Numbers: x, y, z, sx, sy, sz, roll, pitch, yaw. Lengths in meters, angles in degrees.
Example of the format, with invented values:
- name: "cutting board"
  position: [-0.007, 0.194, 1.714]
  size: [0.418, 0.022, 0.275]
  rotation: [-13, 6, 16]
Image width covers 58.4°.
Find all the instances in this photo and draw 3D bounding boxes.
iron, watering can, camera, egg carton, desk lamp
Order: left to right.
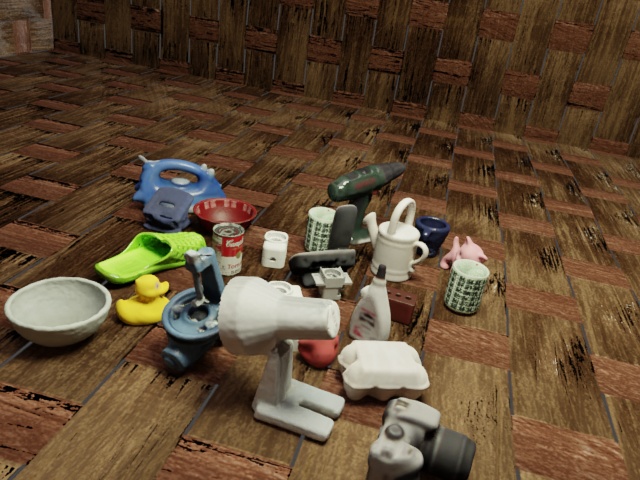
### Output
- name: "iron"
  position: [-0.369, -0.155, 1.545]
  size: [0.259, 0.141, 0.118]
  rotation: [1, 27, -15]
- name: "desk lamp"
  position: [-0.054, 0.170, 0.884]
  size: [0.203, 0.213, 0.118]
  rotation: [15, 26, 14]
- name: "egg carton"
  position: [0.107, 0.226, 0.986]
  size: [0.150, 0.069, 0.107]
  rotation: [3, 26, -11]
- name: "watering can"
  position: [0.176, -0.009, 1.350]
  size: [0.172, 0.194, 0.101]
  rotation: [15, 26, 13]
- name: "camera"
  position: [0.148, 0.297, 0.814]
  size: [0.136, 0.101, 0.143]
  rotation: [16, 27, 16]

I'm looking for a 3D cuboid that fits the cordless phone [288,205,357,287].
- name: "cordless phone"
  position: [0.012, 0.005, 1.280]
  size: [0.148, 0.185, 0.094]
  rotation: [-5, 29, -26]

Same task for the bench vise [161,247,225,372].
- name: "bench vise"
  position: [-0.195, 0.093, 0.993]
  size: [0.121, 0.220, 0.207]
  rotation: [12, 26, 8]

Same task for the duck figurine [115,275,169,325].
- name: "duck figurine"
  position: [-0.331, 0.107, 1.078]
  size: [0.105, 0.086, 0.077]
  rotation: [-8, 30, -30]

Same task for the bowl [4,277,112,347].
- name: "bowl"
  position: [-0.450, 0.136, 0.995]
  size: [0.167, 0.075, 0.167]
  rotation: [7, 26, -3]

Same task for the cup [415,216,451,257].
- name: "cup"
  position: [0.279, 0.001, 1.475]
  size: [0.091, 0.095, 0.118]
  rotation: [17, 27, 18]

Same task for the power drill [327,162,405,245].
- name: "power drill"
  position: [0.116, -0.099, 1.500]
  size: [0.230, 0.208, 0.075]
  rotation: [-11, 32, -35]

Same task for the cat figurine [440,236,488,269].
- name: "cat figurine"
  position: [0.351, 0.039, 1.392]
  size: [0.067, 0.118, 0.127]
  rotation: [1, 26, -14]

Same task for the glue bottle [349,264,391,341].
- name: "glue bottle"
  position: [0.102, 0.122, 1.080]
  size: [0.078, 0.173, 0.037]
  rotation: [22, 29, 27]

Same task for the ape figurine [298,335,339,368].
- name: "ape figurine"
  position: [0.000, 0.176, 1.029]
  size: [0.078, 0.092, 0.076]
  rotation: [4, 26, -10]

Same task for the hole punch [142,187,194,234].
- name: "hole punch"
  position: [-0.377, -0.074, 1.432]
  size: [0.108, 0.091, 0.101]
  rotation: [14, 26, 11]
